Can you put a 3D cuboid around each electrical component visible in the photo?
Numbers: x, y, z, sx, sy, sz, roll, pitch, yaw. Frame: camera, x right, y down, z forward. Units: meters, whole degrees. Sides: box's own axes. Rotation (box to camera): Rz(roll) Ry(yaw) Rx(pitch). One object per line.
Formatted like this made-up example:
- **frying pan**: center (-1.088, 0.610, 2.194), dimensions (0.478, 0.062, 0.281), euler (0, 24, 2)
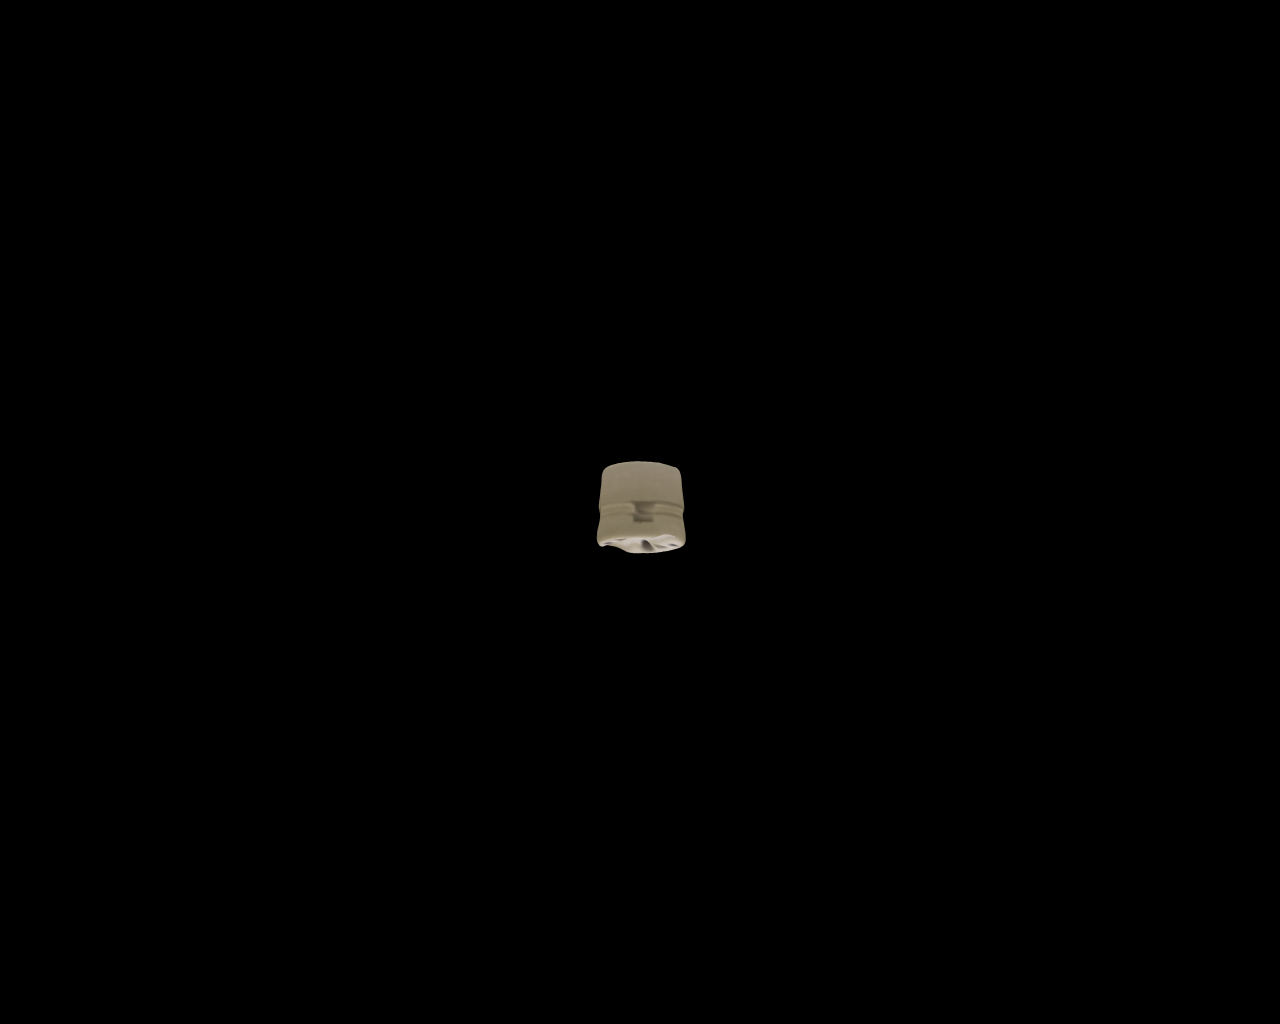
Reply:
- **electrical component**: center (0.001, -0.003, 0.650), dimensions (0.055, 0.047, 0.055), euler (0, -14, 0)
